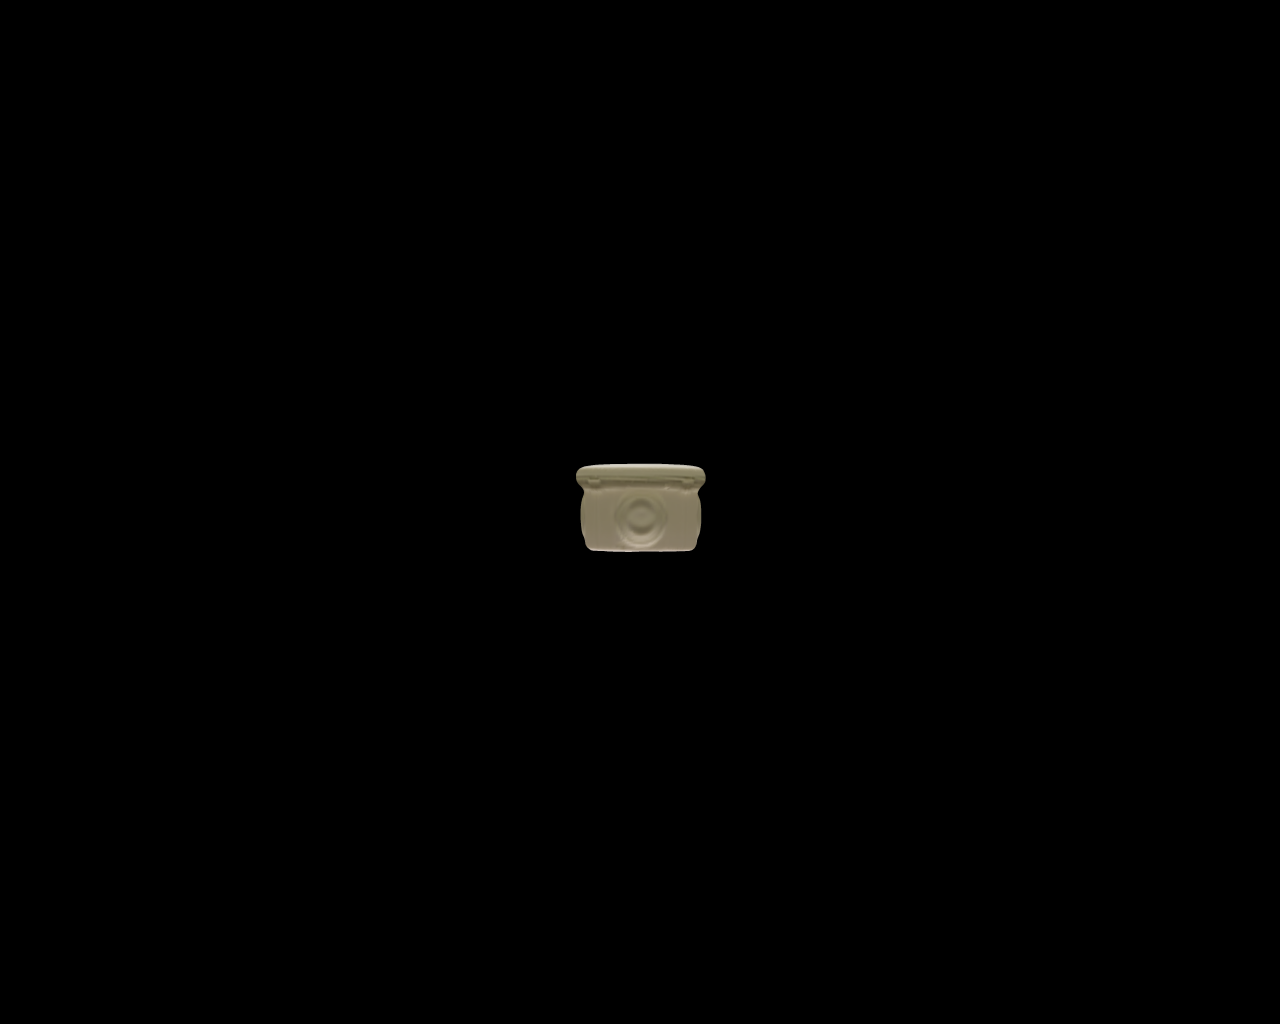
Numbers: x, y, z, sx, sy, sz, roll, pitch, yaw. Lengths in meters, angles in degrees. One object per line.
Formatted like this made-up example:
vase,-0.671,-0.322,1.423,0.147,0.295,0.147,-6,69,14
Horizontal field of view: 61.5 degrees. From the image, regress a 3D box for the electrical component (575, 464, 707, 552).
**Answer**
electrical component,0.001,-0.003,0.650,0.080,0.051,0.080,0,0,0
